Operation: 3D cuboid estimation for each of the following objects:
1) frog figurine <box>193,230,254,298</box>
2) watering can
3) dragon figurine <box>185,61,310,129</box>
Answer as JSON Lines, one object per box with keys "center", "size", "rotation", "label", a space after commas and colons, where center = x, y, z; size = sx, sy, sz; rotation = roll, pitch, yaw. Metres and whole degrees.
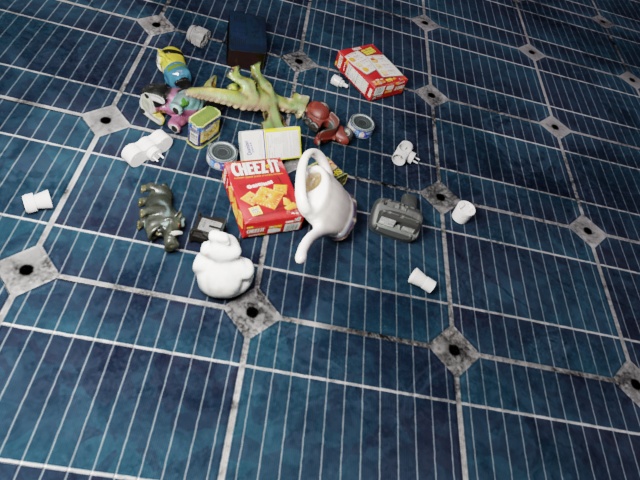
{"center": [-0.213, 0.056, 1.158], "size": [0.137, 0.156, 0.126], "rotation": [16, 53, -5], "label": "frog figurine"}
{"center": [0.004, -0.065, 1.299], "size": [0.221, 0.103, 0.355], "rotation": [39, 45, -46], "label": "watering can"}
{"center": [-0.182, -0.384, 1.514], "size": [0.417, 0.120, 0.243], "rotation": [-35, 89, -43], "label": "dragon figurine"}
